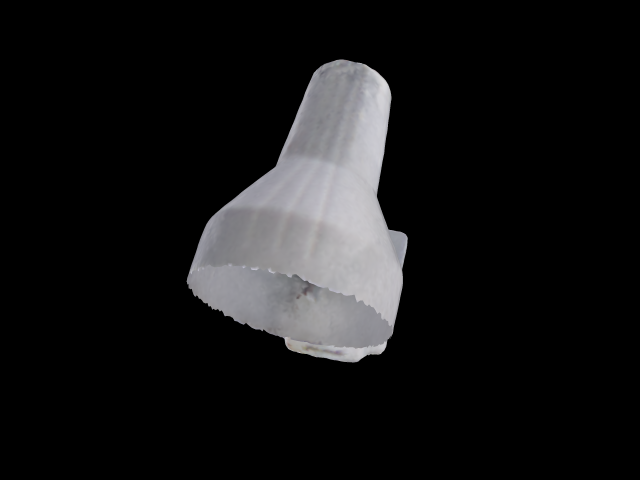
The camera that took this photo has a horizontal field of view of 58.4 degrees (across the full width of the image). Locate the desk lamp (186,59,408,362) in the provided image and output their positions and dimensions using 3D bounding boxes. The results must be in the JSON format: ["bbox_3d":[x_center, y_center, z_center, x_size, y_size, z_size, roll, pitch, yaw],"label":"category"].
[{"bbox_3d":[0.004,0.001,0.400,0.117,0.214,0.203,11,51,9],"label":"desk lamp"}]
